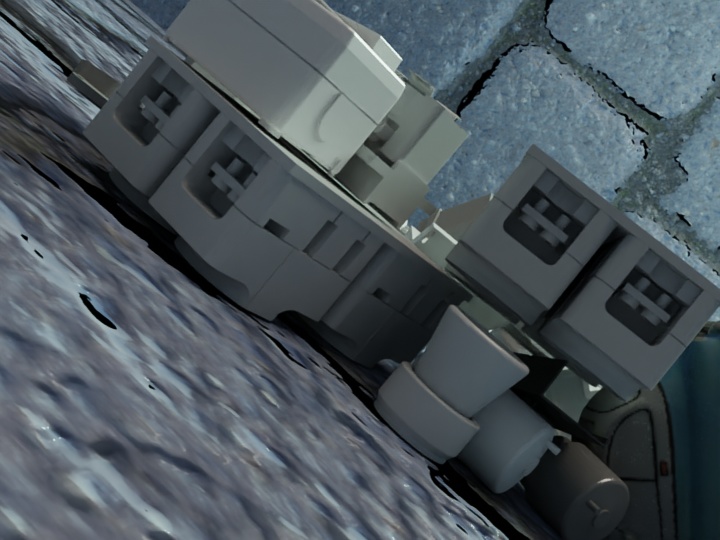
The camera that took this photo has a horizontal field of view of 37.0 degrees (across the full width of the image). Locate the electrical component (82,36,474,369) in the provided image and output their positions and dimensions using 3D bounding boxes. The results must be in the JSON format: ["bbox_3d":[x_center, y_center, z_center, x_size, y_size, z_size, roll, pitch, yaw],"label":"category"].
[{"bbox_3d":[-0.034,-0.020,0.513,0.105,0.060,0.186,43,5,32],"label":"electrical component"}]

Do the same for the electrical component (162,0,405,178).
[{"bbox_3d":[-0.035,-0.098,0.478,0.096,0.061,0.062,42,6,28],"label":"electrical component"}]

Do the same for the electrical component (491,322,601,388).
[{"bbox_3d":[0.179,0.099,0.797,0.186,0.105,0.060,38,5,-20],"label":"electrical component"}]

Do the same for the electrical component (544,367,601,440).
[{"bbox_3d":[0.127,0.097,0.661,0.057,0.058,0.078,1,80,-88],"label":"electrical component"}]

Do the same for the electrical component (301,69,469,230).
[{"bbox_3d":[-0.009,-0.085,0.547,0.121,0.063,0.079,42,5,28],"label":"electrical component"}]

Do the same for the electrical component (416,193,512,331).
[{"bbox_3d":[0.076,-0.003,0.750,0.113,0.057,0.078,-55,125,-74],"label":"electrical component"}]

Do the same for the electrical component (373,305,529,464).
[{"bbox_3d":[0.039,0.049,0.465,0.045,0.055,0.045,40,5,-4],"label":"electrical component"}]

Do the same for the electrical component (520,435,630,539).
[{"bbox_3d":[0.099,0.102,0.536,0.040,0.040,0.078,36,6,-39],"label":"electrical component"}]

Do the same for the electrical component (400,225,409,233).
[{"bbox_3d":[0.056,0.019,0.851,0.096,0.061,0.062,41,5,11],"label":"electrical component"}]

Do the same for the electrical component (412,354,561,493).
[{"bbox_3d":[0.054,0.068,0.502,0.078,0.040,0.040,42,5,25],"label":"electrical component"}]

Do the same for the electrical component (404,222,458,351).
[{"bbox_3d":[0.031,0.015,0.663,0.042,0.081,0.063,37,28,-24],"label":"electrical component"}]

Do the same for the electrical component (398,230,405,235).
[{"bbox_3d":[0.007,-0.012,0.794,0.089,0.055,0.050,42,5,17],"label":"electrical component"}]

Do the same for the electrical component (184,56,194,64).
[{"bbox_3d":[-0.116,-0.132,0.912,0.061,0.061,0.096,43,6,34],"label":"electrical component"}]

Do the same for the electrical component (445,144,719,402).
[{"bbox_3d":[0.103,0.006,0.547,0.105,0.060,0.186,39,1,5],"label":"electrical component"}]
